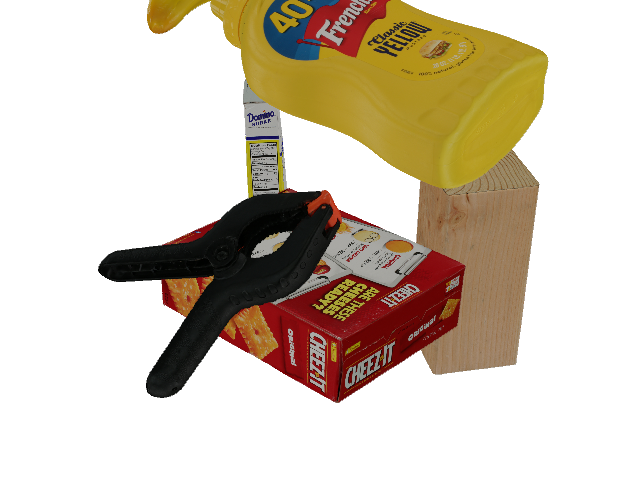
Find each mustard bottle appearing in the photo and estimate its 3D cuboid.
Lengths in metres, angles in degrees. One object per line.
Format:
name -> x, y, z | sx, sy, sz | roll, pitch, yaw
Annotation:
mustard bottle -> 0.016, -0.097, 0.566 | 0.192, 0.058, 0.096 | 28, 53, 29

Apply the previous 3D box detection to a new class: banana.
banana -> -0.100, -0.234, 1.004 | 0.197, 0.070, 0.037 | -22, -28, -46

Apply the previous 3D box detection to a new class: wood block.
wood block -> 0.147, 0.020, 1.049 | 0.090, 0.206, 0.090 | -6, 32, -9

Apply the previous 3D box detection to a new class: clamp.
clamp -> -0.061, 0.028, 0.705 | 0.171, 0.120, 0.039 | -25, -30, 8

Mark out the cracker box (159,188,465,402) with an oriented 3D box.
cracker box -> -0.009, 0.040, 0.927 | 0.214, 0.072, 0.163 | 25, 37, 36

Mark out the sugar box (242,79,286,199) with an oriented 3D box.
sugar box -> -0.064, -0.092, 1.228 | 0.048, 0.176, 0.093 | -5, 26, 0
